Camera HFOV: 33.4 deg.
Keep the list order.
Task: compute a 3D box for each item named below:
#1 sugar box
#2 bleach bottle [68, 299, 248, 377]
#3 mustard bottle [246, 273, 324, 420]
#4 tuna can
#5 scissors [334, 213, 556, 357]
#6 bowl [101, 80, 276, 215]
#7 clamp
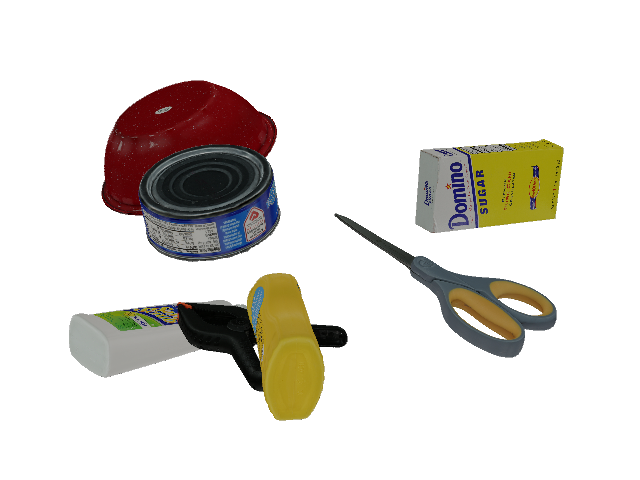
[{"bbox_3d":[0.199,-0.064,1.254,0.176,0.093,0.048,-8,22,-26],"label":"sugar box"},{"bbox_3d":[-0.207,0.120,1.452,0.250,0.068,0.103,-11,25,-42],"label":"bleach bottle"},{"bbox_3d":[-0.040,0.088,1.068,0.058,0.096,0.192,-3,28,-10],"label":"mustard bottle"},{"bbox_3d":[-0.069,-0.026,0.665,0.086,0.034,0.086,-5,35,3],"label":"tuna can"},{"bbox_3d":[0.099,0.024,0.808,0.096,0.016,0.202,-6,33,-29],"label":"scissors"},{"bbox_3d":[-0.121,-0.089,0.902,0.162,0.055,0.162,-16,32,10],"label":"bowl"},{"bbox_3d":[-0.095,0.116,1.258,0.210,0.036,0.164,14,22,27],"label":"clamp"}]
